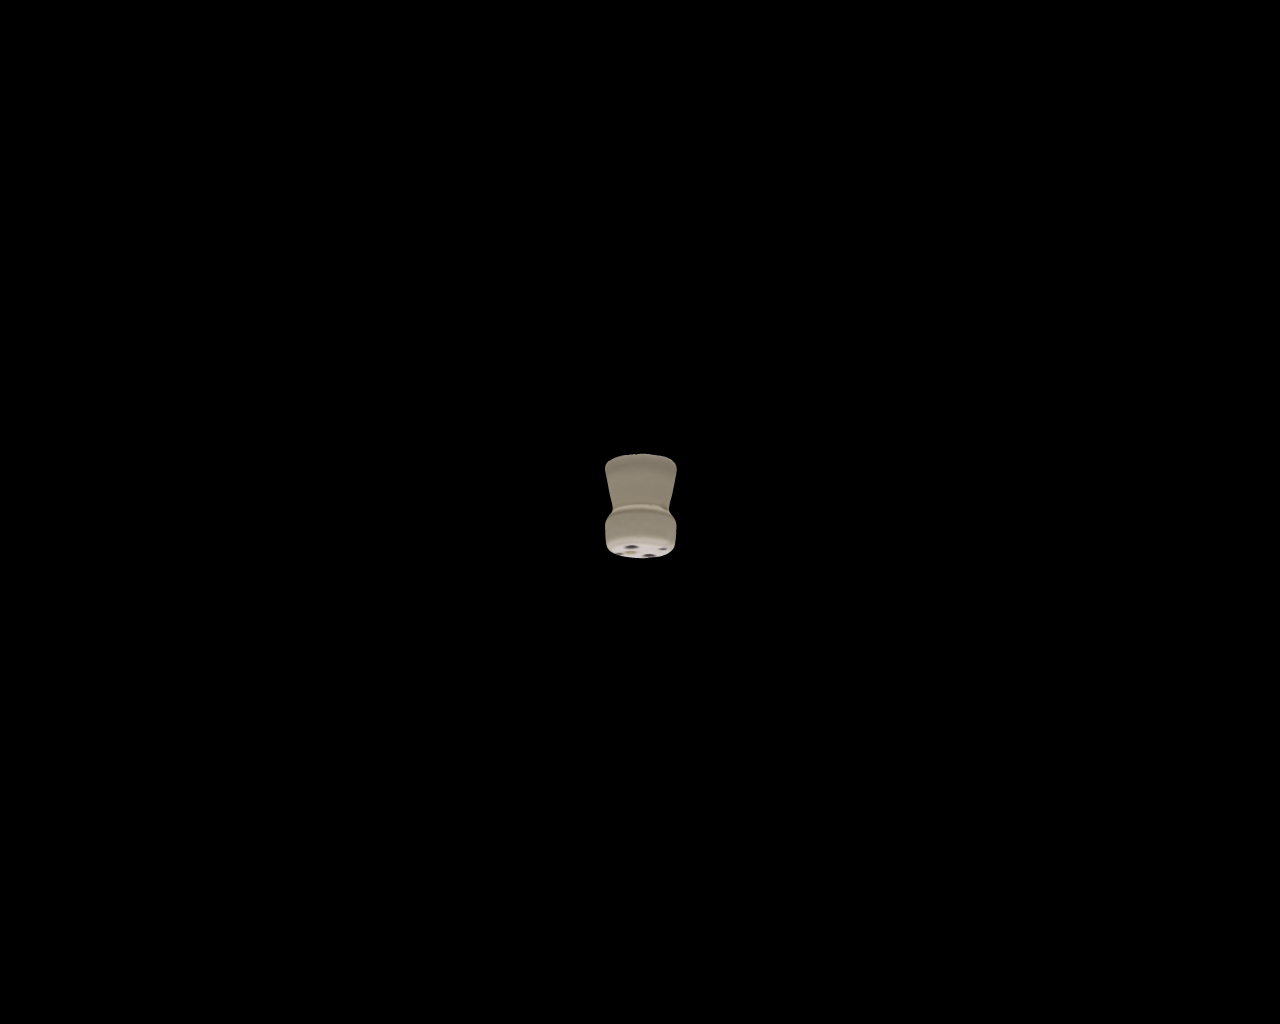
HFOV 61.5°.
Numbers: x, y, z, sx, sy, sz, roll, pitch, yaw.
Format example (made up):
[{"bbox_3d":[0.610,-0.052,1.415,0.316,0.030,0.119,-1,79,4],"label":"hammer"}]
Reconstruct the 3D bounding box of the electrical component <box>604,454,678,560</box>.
[{"bbox_3d":[0.001,-0.003,0.650,0.045,0.055,0.045,0,-16,0],"label":"electrical component"}]
